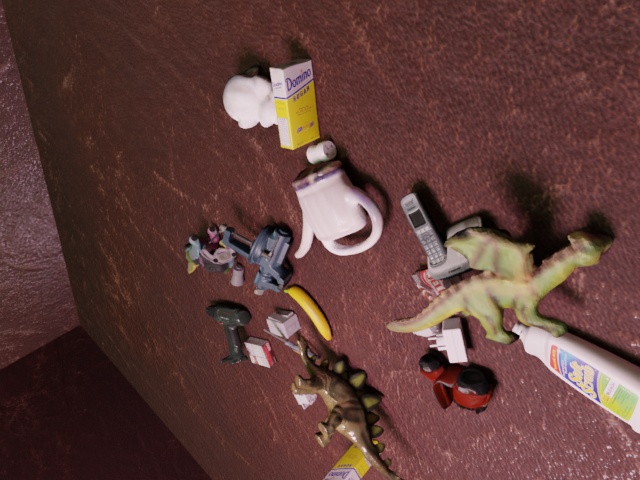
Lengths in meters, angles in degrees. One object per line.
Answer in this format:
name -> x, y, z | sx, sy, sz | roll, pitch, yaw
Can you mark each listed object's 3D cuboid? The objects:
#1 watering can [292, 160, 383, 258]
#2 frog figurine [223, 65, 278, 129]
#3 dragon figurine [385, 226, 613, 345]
watering can -> 0.004, -0.061, 1.202 | 0.345, 0.105, 0.223 | -16, 102, 51
frog figurine -> -0.148, -0.313, 1.193 | 0.162, 0.123, 0.135 | 53, 124, 25
dragon figurine -> 0.281, 0.065, 0.886 | 0.409, 0.125, 0.238 | -12, 125, 19
